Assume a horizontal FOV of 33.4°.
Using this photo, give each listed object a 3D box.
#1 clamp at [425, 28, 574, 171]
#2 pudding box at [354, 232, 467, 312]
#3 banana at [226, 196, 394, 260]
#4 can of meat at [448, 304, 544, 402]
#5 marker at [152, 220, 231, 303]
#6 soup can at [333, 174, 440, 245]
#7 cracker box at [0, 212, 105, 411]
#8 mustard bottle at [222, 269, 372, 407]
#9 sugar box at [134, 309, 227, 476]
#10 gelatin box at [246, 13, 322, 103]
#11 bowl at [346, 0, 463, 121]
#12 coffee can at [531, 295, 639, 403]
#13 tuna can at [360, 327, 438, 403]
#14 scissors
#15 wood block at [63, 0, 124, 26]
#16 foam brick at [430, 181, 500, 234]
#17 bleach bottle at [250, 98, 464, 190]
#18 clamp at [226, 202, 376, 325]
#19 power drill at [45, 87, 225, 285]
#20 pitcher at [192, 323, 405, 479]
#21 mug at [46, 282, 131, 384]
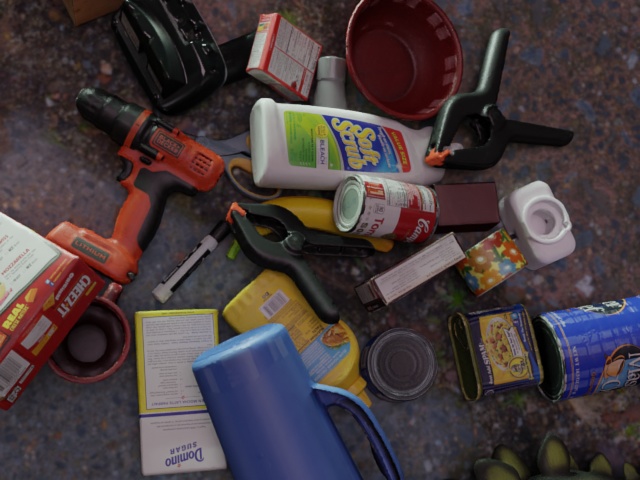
[{"bbox_3d":[0.196,-0.152,1.263,0.209,0.036,0.164,-28,91,-31],"label":"clamp"},{"bbox_3d":[0.102,0.037,1.213,0.113,0.090,0.039,-32,87,-13],"label":"pudding box"},{"bbox_3d":[-0.012,-0.017,1.235,0.197,0.037,0.069,-3,97,-9],"label":"banana"},{"bbox_3d":[0.203,0.128,1.230,0.083,0.057,0.102,-9,81,-13],"label":"can of meat"},{"bbox_3d":[-0.143,0.022,1.211,0.020,0.020,0.121,43,76,0],"label":"marker"},{"bbox_3d":[0.074,-0.035,1.204,0.102,0.069,0.068,8,77,-28],"label":"soup can"},{"bbox_3d":[-0.353,0.054,1.098,0.214,0.072,0.164,26,73,29],"label":"cracker box"},{"bbox_3d":[-0.013,0.119,1.194,0.096,0.058,0.191,-43,88,-15],"label":"mustard bottle"},{"bbox_3d":[-0.154,0.165,1.169,0.093,0.048,0.176,-2,83,-10],"label":"sugar box"},{"bbox_3d":[-0.042,-0.211,1.245,0.089,0.030,0.073,28,71,-48],"label":"gelatin box"},{"bbox_3d":[0.089,-0.214,1.265,0.161,0.055,0.162,4,80,-27],"label":"bowl"},{"bbox_3d":[0.322,0.124,1.227,0.140,0.103,0.103,-9,81,-11],"label":"coffee can"},{"bbox_3d":[0.090,0.143,1.220,0.086,0.034,0.086,2,79,-11],"label":"tuna can"},{"bbox_3d":[-0.120,-0.122,1.245,0.202,0.016,0.096,36,74,-1],"label":"scissors"},{"bbox_3d":[-0.208,-0.338,1.234,0.206,0.090,0.091,-25,84,-13],"label":"wood block"},{"bbox_3d":[0.166,-0.038,1.258,0.078,0.053,0.051,-3,79,-11],"label":"foam brick"},{"bbox_3d":[0.048,-0.108,1.240,0.250,0.068,0.102,0,79,-18],"label":"bleach bottle"},{"bbox_3d":[-0.029,0.019,1.172,0.171,0.039,0.120,22,47,-4],"label":"clamp"},{"bbox_3d":[-0.225,-0.059,1.187,0.184,0.057,0.187,30,81,0],"label":"power drill"},{"bbox_3d":[-0.030,0.211,1.116,0.149,0.145,0.243,-25,92,-33],"label":"pitcher"},{"bbox_3d":[-0.244,0.099,1.147,0.093,0.081,0.117,25,76,-4],"label":"mug"}]
